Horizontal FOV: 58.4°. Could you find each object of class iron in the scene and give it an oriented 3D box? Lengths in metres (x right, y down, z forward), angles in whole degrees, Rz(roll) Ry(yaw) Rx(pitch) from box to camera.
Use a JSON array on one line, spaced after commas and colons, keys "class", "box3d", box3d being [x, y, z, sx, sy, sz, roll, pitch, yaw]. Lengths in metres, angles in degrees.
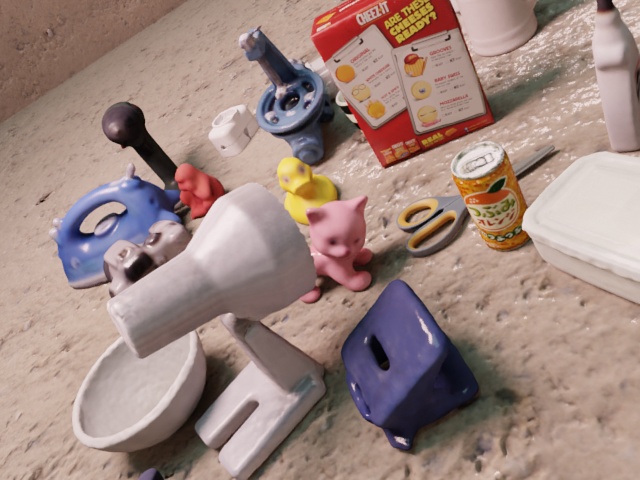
[{"class": "iron", "box3d": [-0.362, -0.021, 0.962, 0.258, 0.142, 0.118, -29, 35, 9]}]

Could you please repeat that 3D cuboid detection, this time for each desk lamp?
[{"class": "desk lamp", "box3d": [-0.079, 0.082, 0.539, 0.203, 0.214, 0.117, -47, 36, -16]}]

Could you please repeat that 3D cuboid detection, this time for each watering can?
[{"class": "watering can", "box3d": [0.249, -0.381, 0.831, 0.172, 0.195, 0.101, -21, 37, 20]}]

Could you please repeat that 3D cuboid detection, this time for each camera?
[{"class": "camera", "box3d": [-0.266, 0.031, 0.856, 0.136, 0.101, 0.143, 15, 58, 48]}]

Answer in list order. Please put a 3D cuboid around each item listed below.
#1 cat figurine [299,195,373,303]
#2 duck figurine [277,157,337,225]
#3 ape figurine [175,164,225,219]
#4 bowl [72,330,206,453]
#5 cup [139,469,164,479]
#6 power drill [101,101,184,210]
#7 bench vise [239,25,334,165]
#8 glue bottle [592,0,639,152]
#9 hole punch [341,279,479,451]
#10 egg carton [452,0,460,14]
[{"class": "cat figurine", "box3d": [0.006, 0.002, 0.647, 0.127, 0.118, 0.067, -18, 38, 24]}, {"class": "duck figurine", "box3d": [-0.028, -0.080, 0.801, 0.077, 0.086, 0.104, -33, 35, 3]}, {"class": "ape figurine", "box3d": [-0.206, -0.087, 0.954, 0.076, 0.092, 0.077, -44, 36, -12]}, {"class": "bowl", "box3d": [-0.189, 0.172, 0.648, 0.167, 0.075, 0.167, -22, 37, 18]}, {"class": "cup", "box3d": [-0.129, 0.261, 0.474, 0.091, 0.095, 0.117, -25, 36, 15]}, {"class": "power drill", "box3d": [-0.302, -0.156, 1.013, 0.075, 0.209, 0.229, -37, 35, -2]}, {"class": "bench vise", "box3d": [-0.064, -0.248, 0.912, 0.121, 0.220, 0.207, -32, 35, 5]}, {"class": "glue bottle", "box3d": [0.294, -0.175, 0.568, 0.037, 0.174, 0.078, -4, 45, 37]}, {"class": "hole punch", "box3d": [0.067, 0.106, 0.497, 0.101, 0.091, 0.108, -34, 35, 2]}, {"class": "egg carton", "box3d": [0.241, -0.412, 0.984, 0.149, 0.070, 0.107, 5, 51, 43]}]
